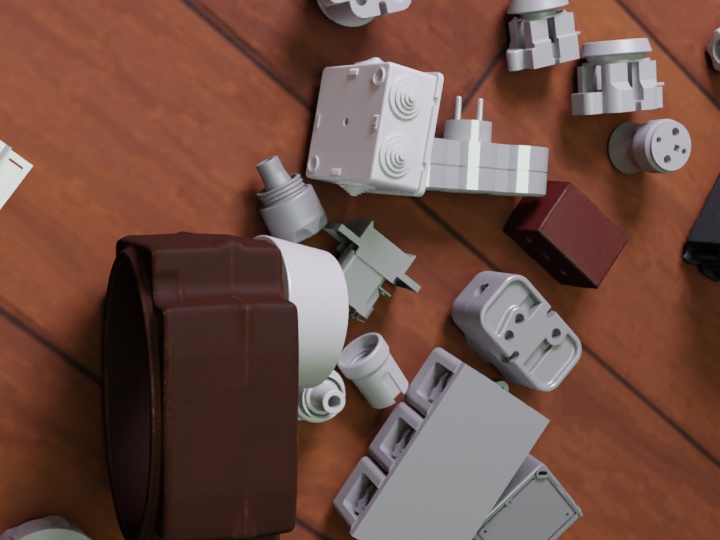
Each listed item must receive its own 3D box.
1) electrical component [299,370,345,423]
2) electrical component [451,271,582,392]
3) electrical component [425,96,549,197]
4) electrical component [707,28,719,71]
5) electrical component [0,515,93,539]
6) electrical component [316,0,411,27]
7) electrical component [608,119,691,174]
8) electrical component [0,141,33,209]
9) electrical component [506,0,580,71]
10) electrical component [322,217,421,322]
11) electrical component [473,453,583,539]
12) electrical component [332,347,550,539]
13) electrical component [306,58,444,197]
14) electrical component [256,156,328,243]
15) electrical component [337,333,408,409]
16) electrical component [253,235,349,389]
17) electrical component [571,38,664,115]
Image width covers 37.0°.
[{"bbox_3d":[-0.030,0.091,0.790,0.048,0.062,0.048,-2,95,-23],"label":"electrical component"},{"bbox_3d":[0.121,0.047,0.854,0.053,0.059,0.095,-48,110,-13],"label":"electrical component"},{"bbox_3d":[0.082,-0.096,0.830,0.138,0.052,0.073,2,93,-23],"label":"electrical component"},{"bbox_3d":[0.340,-0.197,0.940,0.062,0.043,0.043,-19,101,-23],"label":"electrical component"},{"bbox_3d":[-0.212,0.208,0.725,0.080,0.051,0.080,-2,95,-24],"label":"electrical component"},{"bbox_3d":[0.000,-0.209,0.783,0.078,0.057,0.058,-17,101,-22],"label":"electrical component"},{"bbox_3d":[0.242,-0.103,0.898,0.045,0.055,0.045,-2,95,-24],"label":"electrical component"},{"bbox_3d":[-0.254,-0.074,0.678,0.081,0.064,0.042,39,80,-21],"label":"electrical component"},{"bbox_3d":[0.143,-0.192,0.854,0.066,0.048,0.055,-17,108,-21],"label":"electrical component"},{"bbox_3d":[0.000,0.000,0.808,0.081,0.042,0.063,38,83,-21],"label":"electrical component"},{"bbox_3d":[0.117,0.198,0.867,0.096,0.061,0.061,-42,109,-7],"label":"electrical component"},{"bbox_3d":[0.059,0.147,0.822,0.089,0.062,0.150,34,89,-22],"label":"electrical component"},{"bbox_3d":[0.008,-0.102,0.773,0.048,0.100,0.099,9,91,-37],"label":"electrical component"},{"bbox_3d":[-0.054,-0.052,0.779,0.043,0.043,0.062,-31,105,-19],"label":"electrical component"},{"bbox_3d":[0.011,0.077,0.820,0.040,0.040,0.046,-41,114,-16],"label":"electrical component"},{"bbox_3d":[-0.048,0.033,0.756,0.060,0.108,0.108,8,91,-30],"label":"electrical component"},{"bbox_3d":[0.210,-0.158,0.879,0.078,0.058,0.057,-9,100,-23],"label":"electrical component"}]
